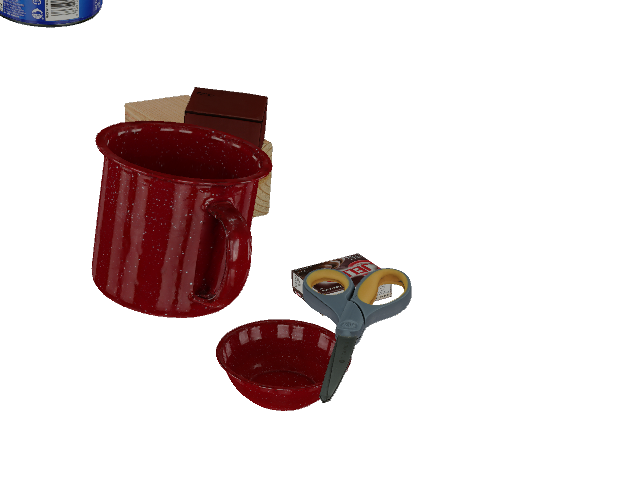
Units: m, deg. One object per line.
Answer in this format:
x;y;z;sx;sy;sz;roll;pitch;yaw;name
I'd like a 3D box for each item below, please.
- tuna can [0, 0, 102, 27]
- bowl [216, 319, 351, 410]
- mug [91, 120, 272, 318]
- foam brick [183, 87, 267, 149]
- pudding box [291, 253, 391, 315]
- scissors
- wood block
-0.207;-0.194;0.806;0.086;0.034;0.086;6;36;-4;tuna can
-0.045;0.156;1.280;0.162;0.055;0.162;2;25;-1;bowl
-0.071;-0.006;0.565;0.093;0.081;0.117;-6;28;-38;mug
-0.094;-0.115;1.066;0.078;0.051;0.053;8;35;2;foam brick
0.029;0.059;1.471;0.113;0.039;0.090;-16;26;-25;pudding box
0.006;0.062;0.804;0.096;0.016;0.201;11;26;24;scissors
-0.149;-0.100;1.272;0.090;0.090;0.206;-12;29;-32;wood block
